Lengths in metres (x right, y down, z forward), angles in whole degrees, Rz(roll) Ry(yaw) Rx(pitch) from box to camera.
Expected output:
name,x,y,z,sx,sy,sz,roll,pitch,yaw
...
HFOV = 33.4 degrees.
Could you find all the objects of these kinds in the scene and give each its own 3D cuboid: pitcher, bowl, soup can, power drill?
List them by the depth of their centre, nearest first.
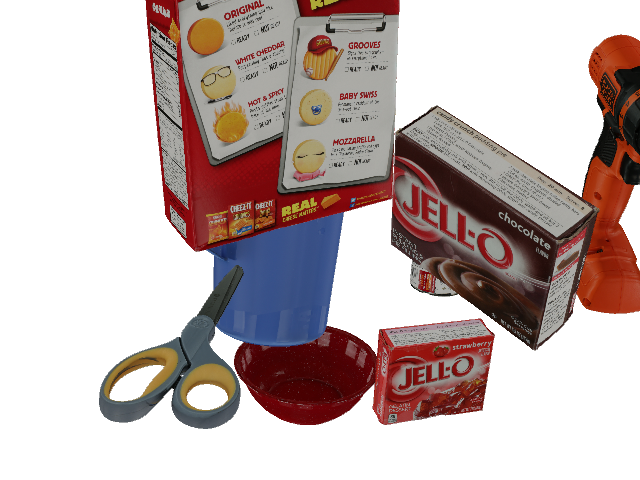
name,x,y,z,sx,sy,sz,roll,pitch,yaw
power drill,0.234,-0.039,0.804,0.057,0.188,0.184,3,34,-4
pitcher,-0.047,-0.031,0.976,0.149,0.243,0.145,7,13,7
bowl,-0.016,0.157,1.190,0.162,0.055,0.162,2,27,-1
soup can,0.141,0.006,1.243,0.068,0.102,0.068,3,22,-1

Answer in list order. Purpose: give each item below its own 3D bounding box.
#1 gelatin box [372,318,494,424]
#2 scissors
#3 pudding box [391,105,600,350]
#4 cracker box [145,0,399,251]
name,x,y,z,sx,sy,sz,roll,pitch,yaw
gelatin box,0.088,0.103,0.838,0.089,0.073,0.030,-5,29,-16
scissors,-0.069,0.071,0.727,0.096,0.016,0.201,17,30,23
pudding box,0.089,-0.007,0.576,0.114,0.090,0.039,36,59,29
cracker box,-0.031,-0.116,0.734,0.164,0.214,0.072,-16,33,-25
